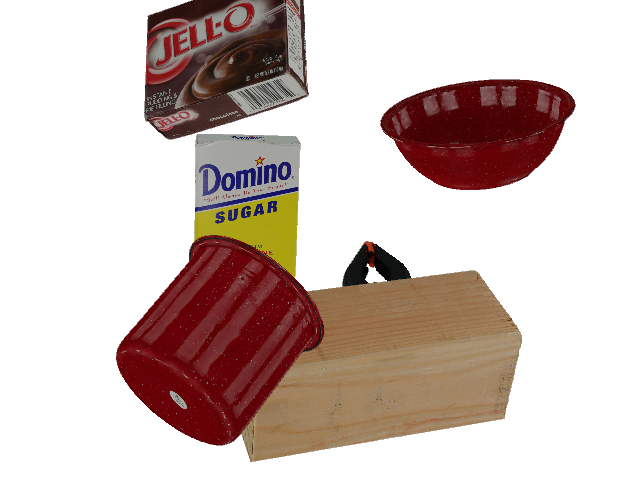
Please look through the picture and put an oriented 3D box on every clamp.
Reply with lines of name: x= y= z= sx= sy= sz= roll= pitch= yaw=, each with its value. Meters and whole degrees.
clamp: x=0.078 y=0.070 z=1.192 sx=0.120 sy=0.171 sz=0.039 roll=4 pitch=-43 yaw=-3

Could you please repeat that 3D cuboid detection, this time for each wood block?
wood block: x=0.037 y=0.093 z=0.824 sx=0.205 sy=0.090 sz=0.091 roll=-6 pitch=35 yaw=-16

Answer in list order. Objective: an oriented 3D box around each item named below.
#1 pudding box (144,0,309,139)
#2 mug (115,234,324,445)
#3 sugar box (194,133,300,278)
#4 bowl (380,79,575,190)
pudding box: x=-0.066 y=-0.128 z=0.736 sx=0.114 sy=0.090 sz=0.039 roll=-13 pitch=-29 yaw=18
mug: x=-0.065 y=0.060 z=0.600 sx=0.117 sy=0.093 sz=0.081 roll=-19 pitch=28 yaw=55
sugar box: x=-0.067 y=-0.005 z=0.954 sx=0.093 sy=0.176 sz=0.048 roll=0 pitch=15 yaw=-7
bowl: x=0.134 y=-0.085 z=0.902 sx=0.162 sy=0.055 sz=0.162 roll=-8 pitch=25 yaw=4
